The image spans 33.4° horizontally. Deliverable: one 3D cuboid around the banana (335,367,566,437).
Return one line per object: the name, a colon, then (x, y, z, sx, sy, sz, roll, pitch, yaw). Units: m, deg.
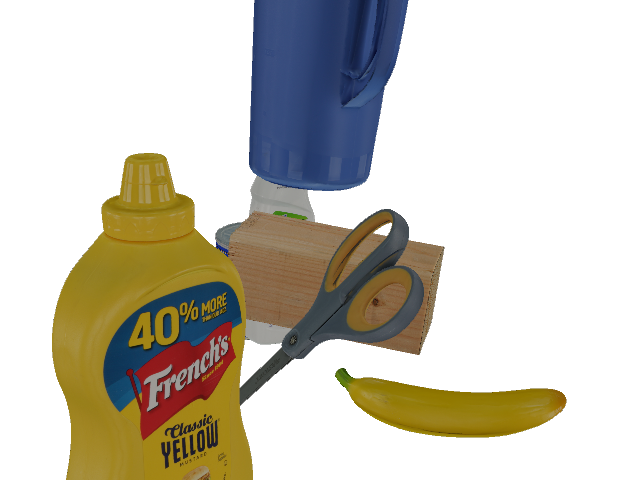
banana: (0.110, 0.134, 0.884, 0.198, 0.037, 0.069, 8, 34, 0)

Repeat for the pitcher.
pitcher: (0.007, -0.167, 0.905, 0.145, 0.243, 0.149, 9, 16, 11)

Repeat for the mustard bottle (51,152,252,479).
mustard bottle: (-0.076, 0.055, 0.493, 0.096, 0.192, 0.058, -16, 23, -42)

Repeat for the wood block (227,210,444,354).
wood block: (0.013, 0.042, 1.097, 0.206, 0.091, 0.090, 11, 22, 11)

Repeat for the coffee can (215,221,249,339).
coffee can: (-0.099, 0.056, 1.523, 0.103, 0.140, 0.103, 2, 22, -1)

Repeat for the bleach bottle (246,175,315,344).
bleach bottle: (-0.044, 0.000, 1.324, 0.102, 0.251, 0.068, -8, 24, -34)

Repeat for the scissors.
scissors: (-0.002, 0.070, 0.686, 0.016, 0.202, 0.096, 29, 11, -37)
